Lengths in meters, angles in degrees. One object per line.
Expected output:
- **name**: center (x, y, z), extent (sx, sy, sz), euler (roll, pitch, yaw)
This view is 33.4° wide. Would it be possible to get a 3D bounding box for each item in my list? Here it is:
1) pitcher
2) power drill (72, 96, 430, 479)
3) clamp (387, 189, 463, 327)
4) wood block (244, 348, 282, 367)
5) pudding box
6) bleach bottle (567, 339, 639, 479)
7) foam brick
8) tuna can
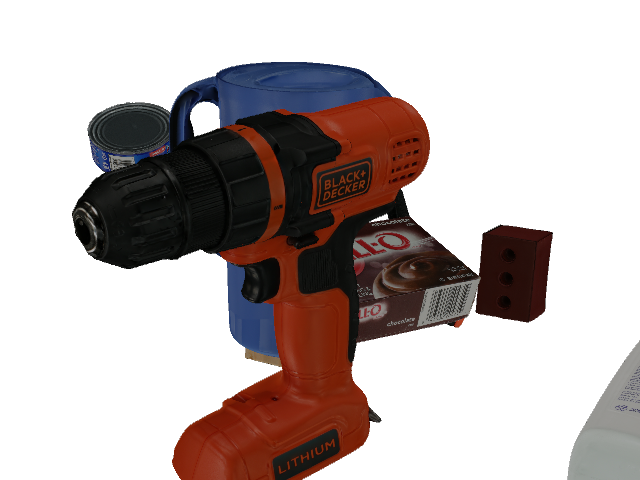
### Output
- **pitcher**: center (-0.034, -0.028, 0.913), extent (0.149, 0.243, 0.144), euler (20, 25, 41)
- **power drill**: center (-0.029, 0.032, 0.498), extent (0.184, 0.188, 0.057), euler (-18, 37, -37)
- **clamp**: center (0.077, 0.020, 1.175), extent (0.164, 0.036, 0.210), euler (-16, 50, -33)
- **wood block**: center (-0.039, 0.060, 1.451), extent (0.090, 0.206, 0.090), euler (12, 21, 11)
- **pudding box**: center (0.036, 0.025, 0.723), extent (0.113, 0.039, 0.090), euler (-7, 33, -30)
- **bleach bottle**: center (0.240, 0.093, 0.661), extent (0.103, 0.068, 0.250), euler (17, 29, 27)
- **foam brick**: center (0.177, 0.030, 0.973), extent (0.053, 0.078, 0.051), euler (9, 15, 26)
- **tuna can**: center (-0.185, -0.099, 1.054), extent (0.086, 0.034, 0.086), euler (0, 41, 0)
